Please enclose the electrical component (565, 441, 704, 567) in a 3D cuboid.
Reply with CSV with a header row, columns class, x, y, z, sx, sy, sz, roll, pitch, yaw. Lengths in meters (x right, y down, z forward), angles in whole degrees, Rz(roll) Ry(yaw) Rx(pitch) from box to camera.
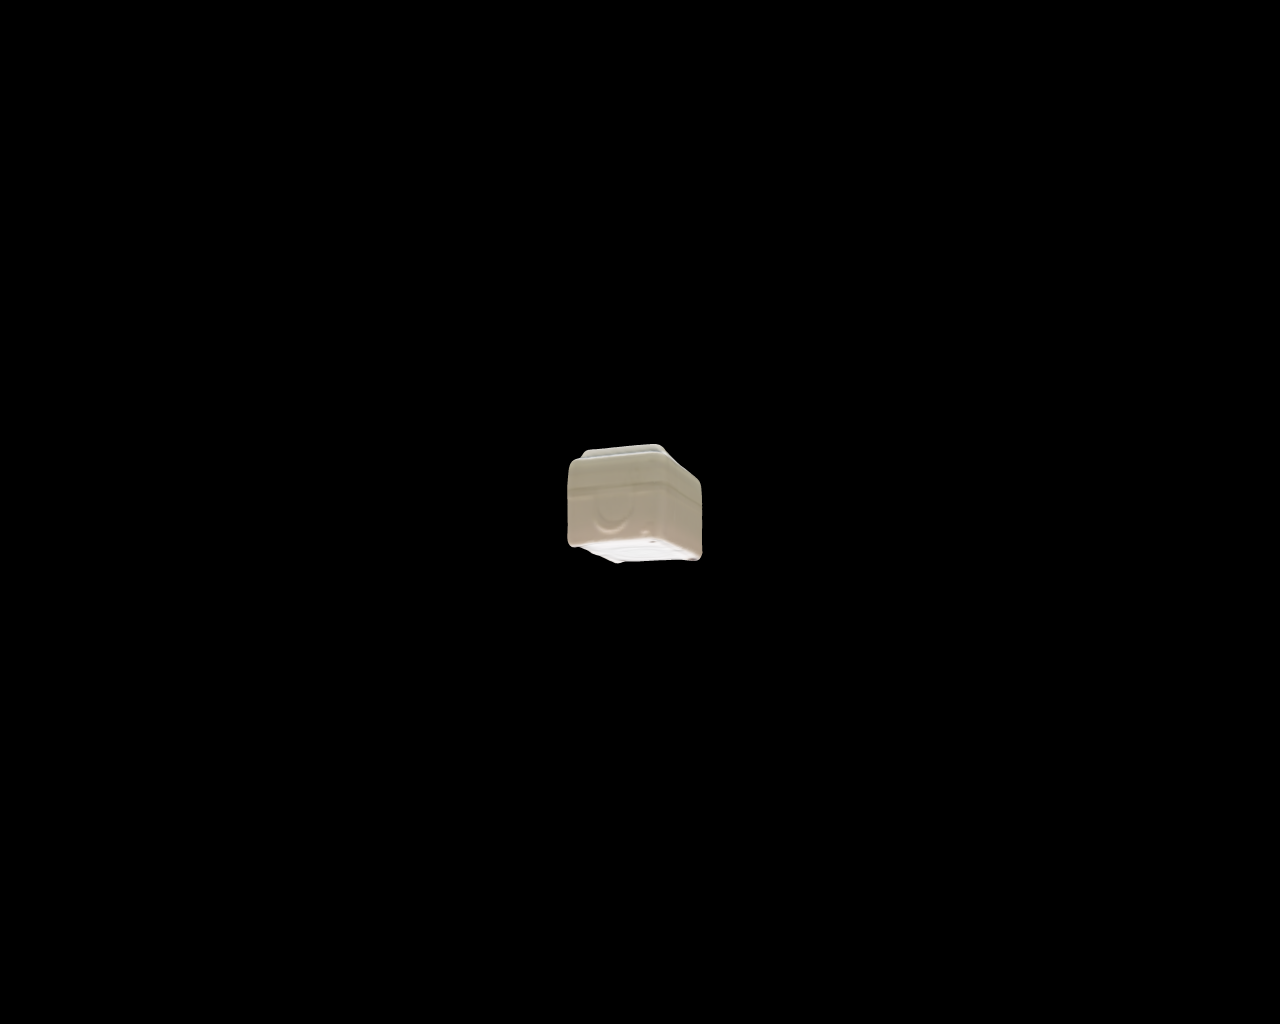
class,x,y,z,sx,sy,sz,roll,pitch,yaw
electrical component,0.001,-0.003,0.650,0.062,0.061,0.096,-4,-12,19
